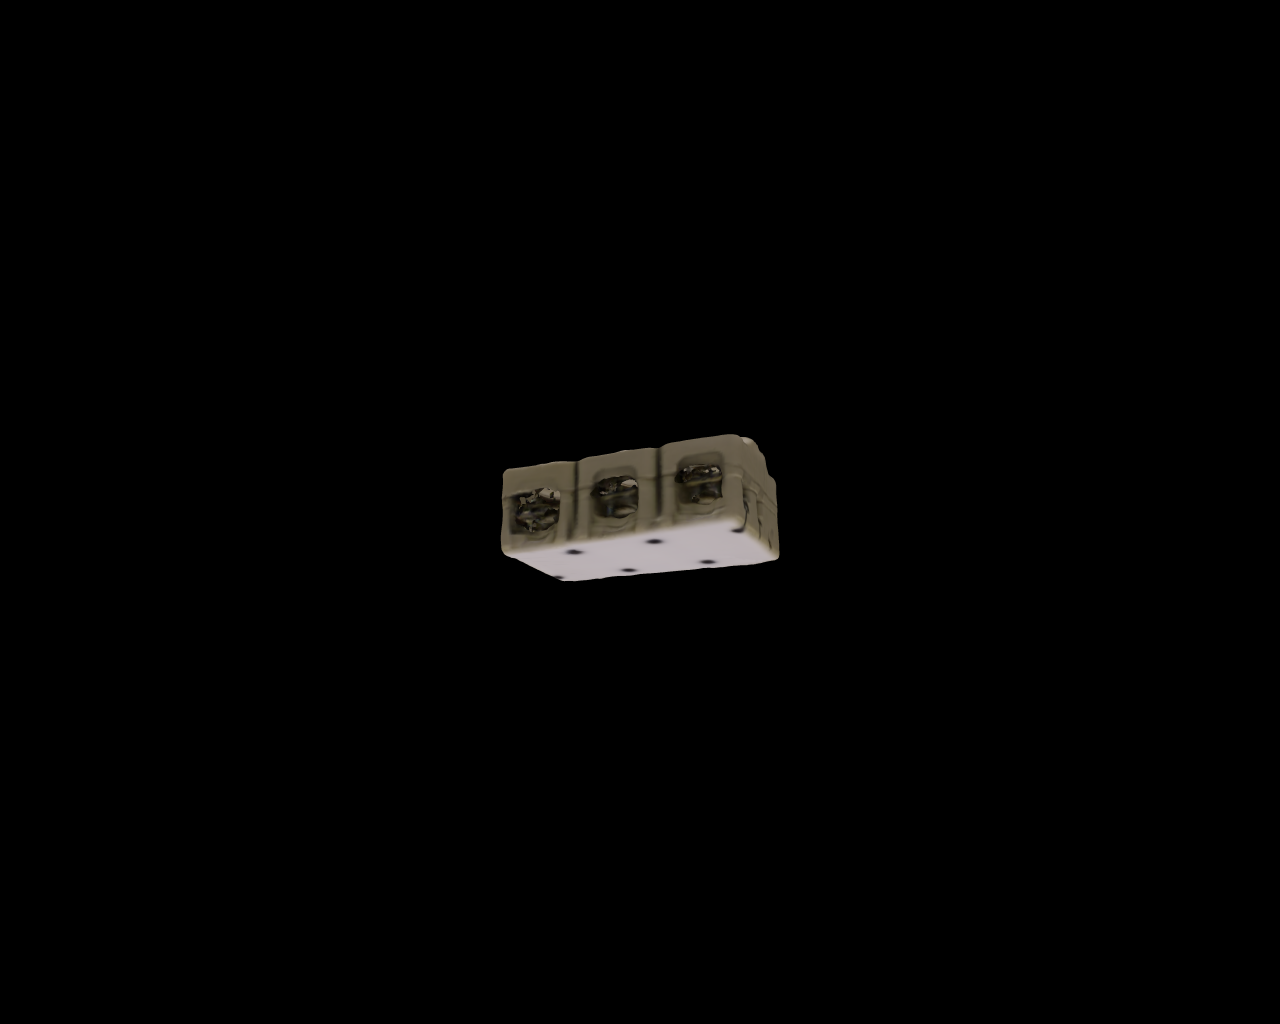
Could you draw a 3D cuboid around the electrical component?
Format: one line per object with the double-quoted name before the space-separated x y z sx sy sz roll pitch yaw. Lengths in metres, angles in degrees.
"electrical component" 0.001 -0.003 0.650 0.150 0.062 0.089 -7 -19 20
